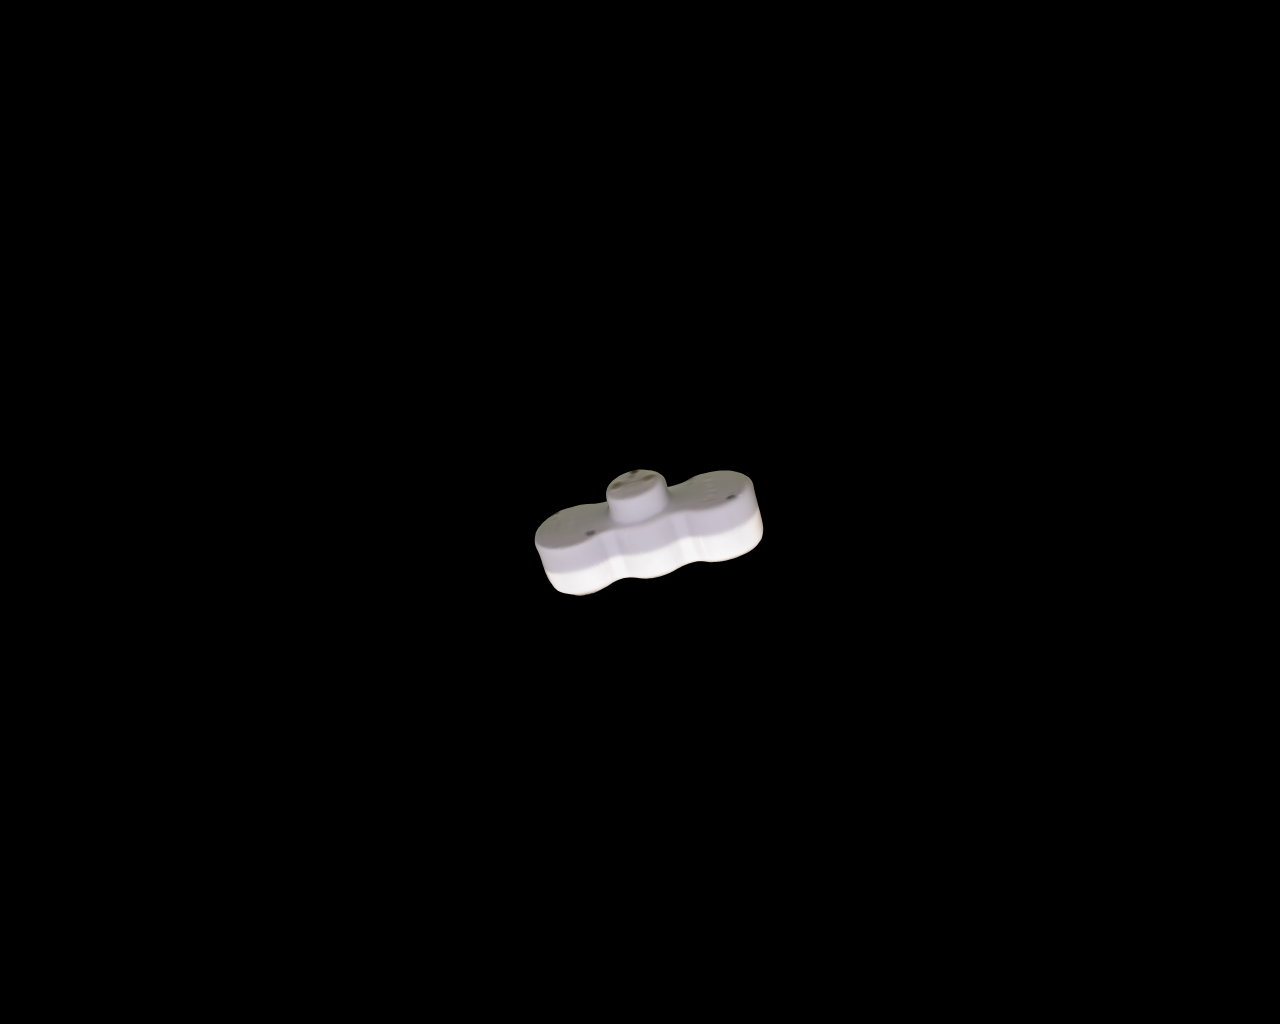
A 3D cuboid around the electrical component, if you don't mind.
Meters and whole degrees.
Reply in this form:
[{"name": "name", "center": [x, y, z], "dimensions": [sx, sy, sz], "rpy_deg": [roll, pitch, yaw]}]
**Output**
[{"name": "electrical component", "center": [0.001, -0.003, 0.650], "dimensions": [0.138, 0.073, 0.052], "rpy_deg": [-14, 26, 7]}]
